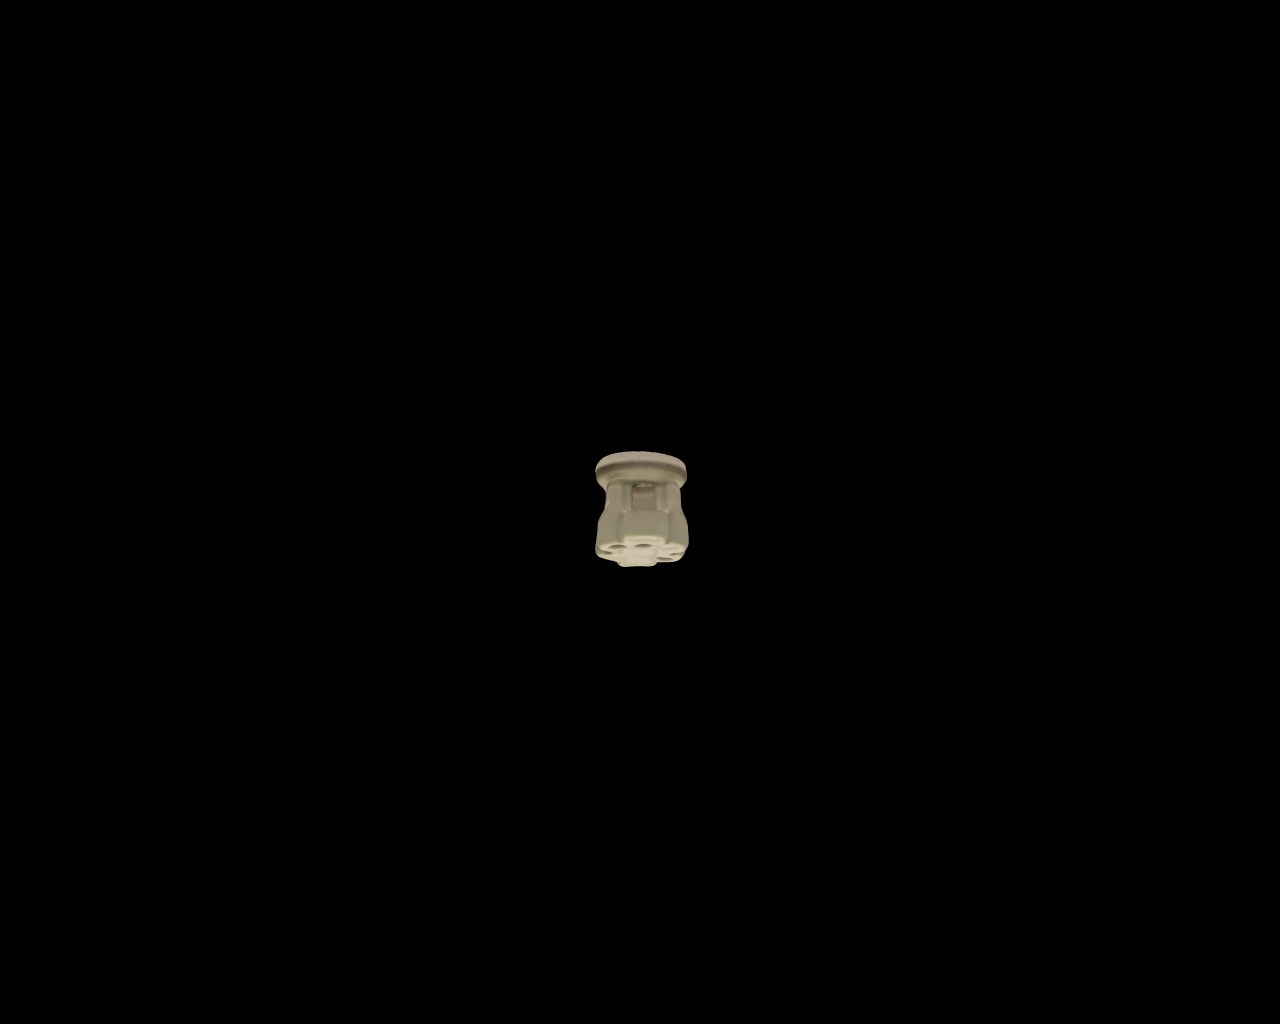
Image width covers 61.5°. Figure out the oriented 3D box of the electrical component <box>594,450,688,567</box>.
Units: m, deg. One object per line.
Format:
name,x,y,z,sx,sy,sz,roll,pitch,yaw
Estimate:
electrical component,0.001,-0.003,0.650,0.058,0.057,0.078,1,-15,-3
